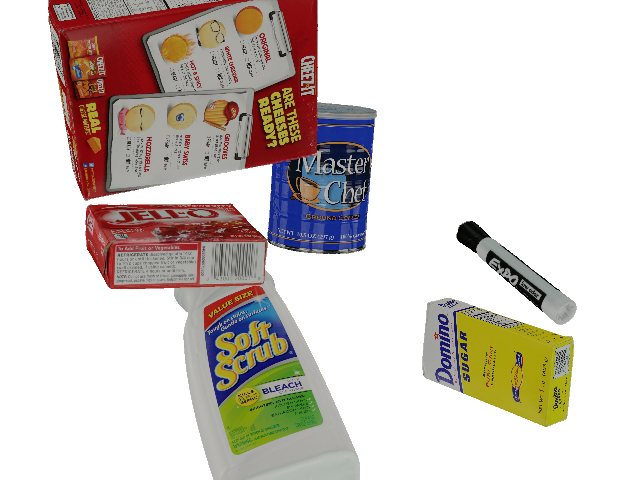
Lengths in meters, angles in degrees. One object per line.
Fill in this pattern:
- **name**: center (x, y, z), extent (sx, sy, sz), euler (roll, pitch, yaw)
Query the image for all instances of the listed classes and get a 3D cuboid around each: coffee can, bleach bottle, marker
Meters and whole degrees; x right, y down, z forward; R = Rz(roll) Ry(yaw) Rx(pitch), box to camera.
- **coffee can**: center (0.001, -0.066, 1.083), extent (0.103, 0.140, 0.103), euler (4, 12, -1)
- **bleach bottle**: center (-0.060, 0.090, 0.782), extent (0.102, 0.068, 0.251), euler (-16, 44, -13)
- **marker**: center (0.136, 0.020, 0.758), extent (0.020, 0.020, 0.121), euler (0, 29, -33)

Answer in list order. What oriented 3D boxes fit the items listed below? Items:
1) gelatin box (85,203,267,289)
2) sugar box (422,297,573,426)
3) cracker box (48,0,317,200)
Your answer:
- **gelatin box**: center (-0.082, 0.001, 0.598), extent (0.089, 0.030, 0.073), euler (-1, 17, -20)
- **sugar box**: center (0.190, 0.129, 1.167), extent (0.048, 0.093, 0.177), euler (-10, 18, -44)
- **cracker box**: center (-0.113, -0.136, 0.909), extent (0.213, 0.164, 0.072), euler (-13, 40, -16)
